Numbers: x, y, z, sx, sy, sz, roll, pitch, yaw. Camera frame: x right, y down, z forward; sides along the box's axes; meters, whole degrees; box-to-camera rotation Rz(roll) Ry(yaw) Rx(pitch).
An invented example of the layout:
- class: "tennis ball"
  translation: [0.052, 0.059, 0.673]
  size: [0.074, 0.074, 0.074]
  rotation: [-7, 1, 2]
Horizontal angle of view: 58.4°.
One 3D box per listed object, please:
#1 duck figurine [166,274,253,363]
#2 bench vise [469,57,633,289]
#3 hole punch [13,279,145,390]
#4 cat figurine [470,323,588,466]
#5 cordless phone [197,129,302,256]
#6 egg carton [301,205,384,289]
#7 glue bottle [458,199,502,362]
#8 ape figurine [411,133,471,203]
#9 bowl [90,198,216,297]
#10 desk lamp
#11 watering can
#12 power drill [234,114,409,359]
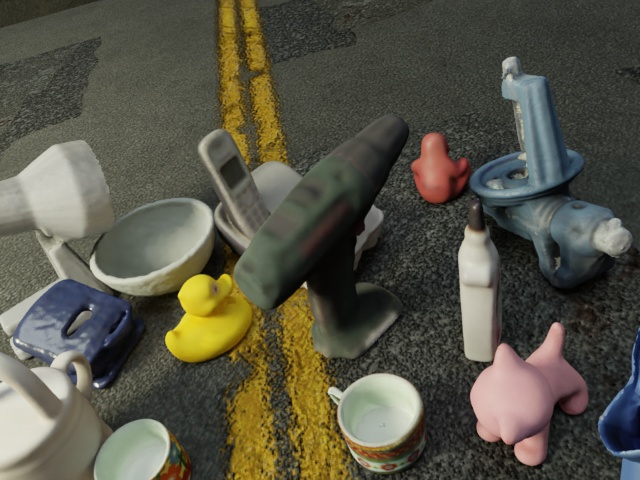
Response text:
- class: "duck figurine"
  translation: [-0.133, 0.081, 0.649]
  size: [0.105, 0.086, 0.077]
  rotation: [-35, 42, -22]
- class: "bench vise"
  translation: [0.246, -0.074, 0.599]
  size: [0.122, 0.220, 0.206]
  rotation: [-36, 43, -23]
- class: "hole punch"
  translation: [-0.275, 0.105, 0.664]
  size: [0.100, 0.091, 0.109]
  rotation: [1, 42, 20]
- class: "cat figurine"
  translation: [0.169, 0.122, 0.471]
  size: [0.067, 0.118, 0.128]
  rotation: [25, 54, 40]
- class: "cordless phone"
  translation: [-0.081, -0.074, 0.739]
  size: [0.093, 0.185, 0.148]
  rotation: [11, 46, 30]
- class: "egg carton"
  translation: [0.007, 0.003, 0.709]
  size: [0.107, 0.069, 0.150]
  rotation: [14, 47, 32]
- class: "glue bottle"
  translation: [0.150, 0.034, 0.539]
  size: [0.037, 0.173, 0.078]
  rotation: [0, 41, 19]
- class: "ape figurine"
  translation: [0.158, -0.102, 0.766]
  size: [0.077, 0.092, 0.076]
  rotation: [14, 47, 32]
- class: "bowl"
  translation: [-0.208, 0.021, 0.757]
  size: [0.167, 0.075, 0.167]
  rotation: [-9, 39, 8]
- class: "desk lamp"
  translation: [-0.338, 0.005, 0.709]
  size: [0.203, 0.214, 0.117]
  rotation: [-36, 43, -23]
- class: "watering can"
  translation: [-0.259, 0.168, 0.500]
  size: [0.101, 0.194, 0.172]
  rotation: [-16, 39, 1]
- class: "power drill"
  translation: [0.023, 0.011, 0.581]
  size: [0.075, 0.209, 0.230]
  rotation: [24, 53, 39]
